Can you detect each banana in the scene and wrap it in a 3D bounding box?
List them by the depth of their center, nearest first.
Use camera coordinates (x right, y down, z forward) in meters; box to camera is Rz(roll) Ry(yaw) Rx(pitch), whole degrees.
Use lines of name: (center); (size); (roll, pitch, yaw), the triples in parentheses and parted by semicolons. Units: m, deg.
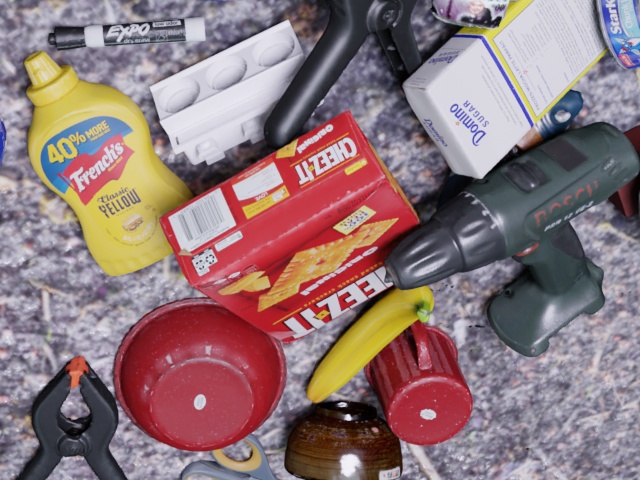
banana: (0.048, 0.084, 0.962); (0.037, 0.069, 0.198); (45, 137, 2)

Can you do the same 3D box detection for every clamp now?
clamp: (0.030, -0.163, 0.774); (0.164, 0.036, 0.210); (-26, 139, -32)
clamp: (-0.239, 0.190, 0.997); (0.120, 0.039, 0.171); (-7, 113, -12)

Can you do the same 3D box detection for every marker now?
marker: (-0.151, -0.161, 0.835); (0.121, 0.020, 0.020); (-5, 118, -6)

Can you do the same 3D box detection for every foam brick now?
foam brick: (0.287, -0.067, 0.939); (0.078, 0.051, 0.053); (-26, 118, 4)

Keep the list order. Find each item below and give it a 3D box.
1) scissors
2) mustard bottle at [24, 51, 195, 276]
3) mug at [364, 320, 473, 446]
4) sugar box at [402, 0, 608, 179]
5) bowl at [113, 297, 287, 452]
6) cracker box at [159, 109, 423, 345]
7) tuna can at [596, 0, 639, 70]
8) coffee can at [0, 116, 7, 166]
scissors: (-0.036, 0.237, 1.067); (0.201, 0.016, 0.096); (10, 116, -14)
mustard bottle: (-0.178, -0.067, 0.859); (0.096, 0.058, 0.191); (-25, 118, 6)
mug: (0.094, 0.127, 0.993); (0.093, 0.081, 0.117); (-6, 118, -6)
sugar box: (0.153, -0.141, 0.845); (0.176, 0.048, 0.093); (-42, 118, -12)
bowl: (-0.108, 0.135, 0.971); (0.162, 0.055, 0.162); (-2, 112, -6)
cracker box: (-0.006, 0.001, 0.852); (0.164, 0.072, 0.213); (-29, 156, 7)
tuna can: (0.253, -0.181, 0.851); (0.034, 0.086, 0.086); (-10, 126, 36)
coffee can: (-0.294, -0.052, 0.800); (0.102, 0.140, 0.103); (-4, 118, -8)
